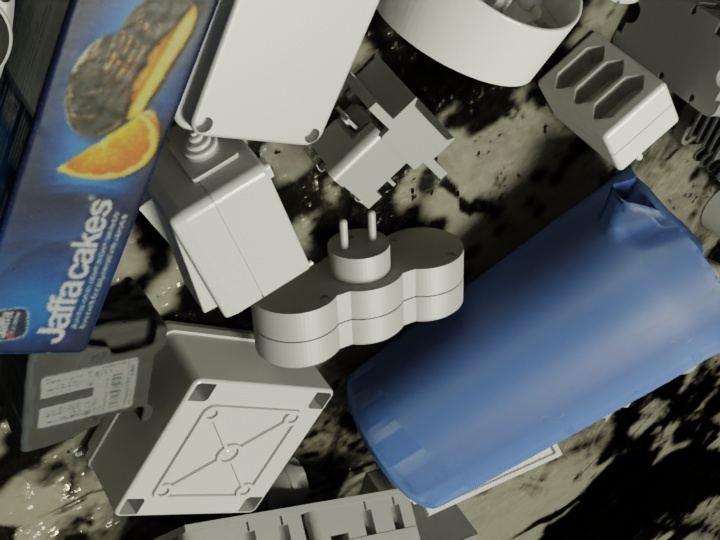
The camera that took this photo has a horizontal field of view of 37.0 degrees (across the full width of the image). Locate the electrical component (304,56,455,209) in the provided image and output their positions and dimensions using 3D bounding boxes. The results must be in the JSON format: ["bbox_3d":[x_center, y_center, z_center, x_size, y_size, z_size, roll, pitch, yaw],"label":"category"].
[{"bbox_3d":[0.008,-0.071,0.579,0.064,0.042,0.081,-43,141,8],"label":"electrical component"}]

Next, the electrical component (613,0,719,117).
[{"bbox_3d":[0.207,-0.134,0.640,0.056,0.089,0.050,-6,131,-35],"label":"electrical component"}]

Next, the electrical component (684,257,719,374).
[{"bbox_3d":[0.245,0.032,0.851,0.059,0.054,0.095,8,108,-43],"label":"electrical component"}]

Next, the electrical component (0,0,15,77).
[{"bbox_3d":[-0.175,-0.097,0.402,0.079,0.044,0.077,-3,129,-37],"label":"electrical component"}]

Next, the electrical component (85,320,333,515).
[{"bbox_3d":[-0.090,0.091,0.647,0.109,0.056,0.108,11,120,-45],"label":"electrical component"}]

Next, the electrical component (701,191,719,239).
[{"bbox_3d":[0.311,-0.027,0.837,0.043,0.081,0.043,-22,139,-21],"label":"electrical component"}]

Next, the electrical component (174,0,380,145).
[{"bbox_3d":[-0.041,-0.117,0.481,0.078,0.057,0.113,0,127,-39],"label":"electrical component"}]

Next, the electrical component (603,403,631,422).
[{"bbox_3d":[0.194,0.088,0.887,0.081,0.042,0.063,8,120,-44],"label":"electrical component"}]

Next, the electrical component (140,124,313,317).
[{"bbox_3d":[-0.074,-0.031,0.535,0.061,0.061,0.096,-32,141,-9],"label":"electrical component"}]

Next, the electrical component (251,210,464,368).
[{"bbox_3d":[0.000,0.000,0.635,0.138,0.052,0.073,-18,124,-25],"label":"electrical component"}]

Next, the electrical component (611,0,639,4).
[{"bbox_3d":[0.138,-0.185,0.565,0.080,0.051,0.080,-22,139,-21],"label":"electrical component"}]

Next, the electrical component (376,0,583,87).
[{"bbox_3d":[0.056,-0.136,0.514,0.099,0.099,0.064,0,134,-39],"label":"electrical component"}]

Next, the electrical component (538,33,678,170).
[{"bbox_3d":[0.156,-0.093,0.658,0.047,0.065,0.076,-42,142,3],"label":"electrical component"}]

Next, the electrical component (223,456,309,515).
[{"bbox_3d":[-0.068,0.154,0.745,0.061,0.035,0.035,-17,137,-22],"label":"electrical component"}]

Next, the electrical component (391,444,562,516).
[{"bbox_3d":[0.081,0.132,0.819,0.121,0.078,0.063,-18,159,-25],"label":"electrical component"}]

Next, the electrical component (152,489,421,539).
[{"bbox_3d":[-0.059,0.203,0.744,0.186,0.060,0.105,0,158,-39],"label":"electrical component"}]
